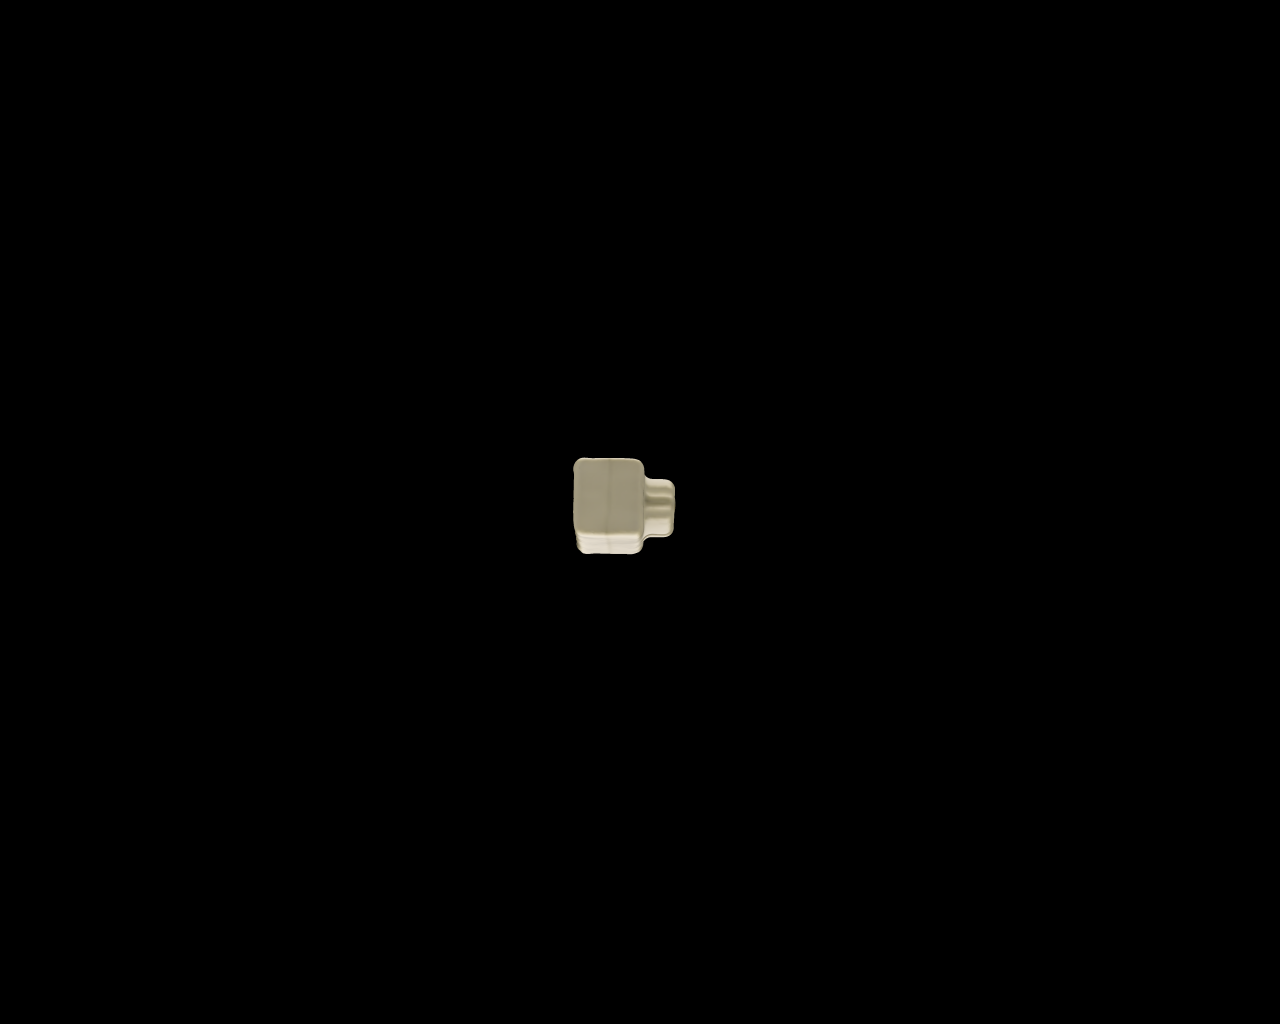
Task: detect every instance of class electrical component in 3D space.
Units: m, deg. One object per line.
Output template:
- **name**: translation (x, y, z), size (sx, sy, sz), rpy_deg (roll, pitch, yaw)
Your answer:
- **electrical component**: translation (0.001, -0.003, 0.650), size (0.077, 0.047, 0.065), rpy_deg (0, -13, 0)
